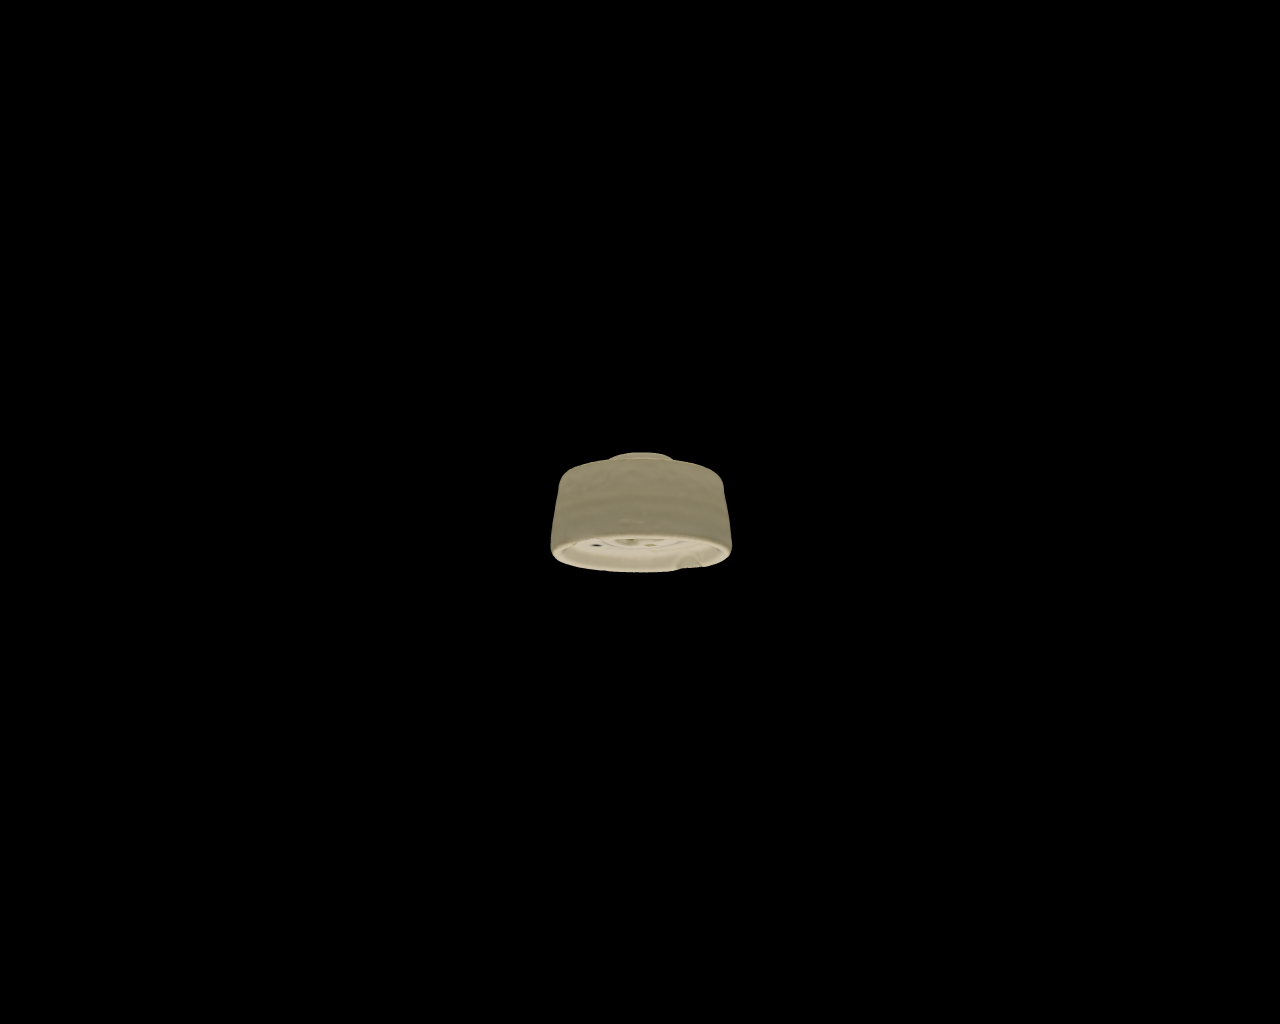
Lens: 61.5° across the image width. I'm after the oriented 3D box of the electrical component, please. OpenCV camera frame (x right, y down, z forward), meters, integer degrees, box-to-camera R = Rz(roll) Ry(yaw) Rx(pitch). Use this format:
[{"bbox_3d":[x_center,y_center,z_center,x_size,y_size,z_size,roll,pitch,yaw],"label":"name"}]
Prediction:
[{"bbox_3d":[0.001,-0.003,0.650,0.108,0.060,0.108,0,-14,0],"label":"electrical component"}]
